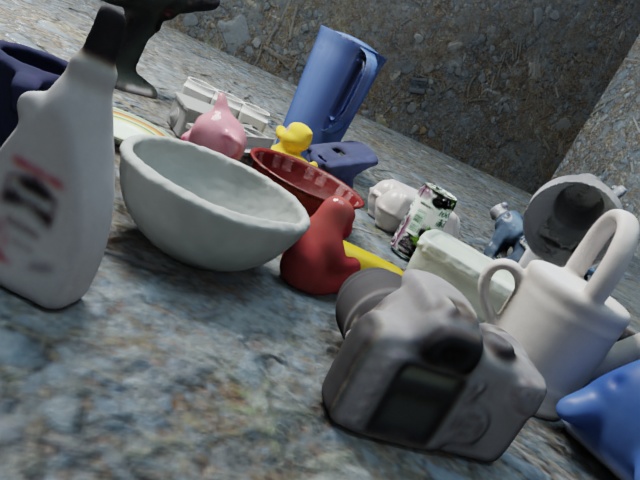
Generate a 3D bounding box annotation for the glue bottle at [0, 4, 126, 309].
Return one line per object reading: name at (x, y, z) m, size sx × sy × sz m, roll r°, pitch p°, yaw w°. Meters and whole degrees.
glue bottle at (-0.146, -0.049, 0.326) m, size 0.078 × 0.173 × 0.037 m, roll 27°, pitch 17°, yaw 3°

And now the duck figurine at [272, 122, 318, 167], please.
duck figurine at (-0.040, -0.143, 0.913) m, size 0.104 × 0.086 × 0.078 m, roll 35°, pitch 19°, yaw 25°

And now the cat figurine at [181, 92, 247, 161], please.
cat figurine at (-0.117, -0.103, 0.625) m, size 0.067 × 0.117 × 0.127 m, roll 22°, pitch 17°, yaw -14°

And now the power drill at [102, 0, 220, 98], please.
power drill at (-0.286, -0.352, 0.955) m, size 0.075 × 0.208 × 0.230 m, roll 36°, pitch 19°, yaw 28°

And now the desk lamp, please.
desk lamp at (0.332, 0.005, 0.810) m, size 0.117 × 0.213 × 0.204 m, roll 31°, pitch 17°, yaw 15°

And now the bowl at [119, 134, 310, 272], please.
bowl at (-0.097, -0.021, 0.487) m, size 0.167 × 0.074 × 0.167 m, roll 24°, pitch 17°, yaw -8°

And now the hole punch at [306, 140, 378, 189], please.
hole punch at (0.031, -0.130, 0.972) m, size 0.101 × 0.091 × 0.108 m, roll 16°, pitch 20°, yaw -32°

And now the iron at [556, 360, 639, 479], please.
iron at (0.329, 0.151, 0.496) m, size 0.259 × 0.141 × 0.118 m, roll 14°, pitch 21°, yaw -36°

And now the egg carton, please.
egg carton at (0.150, -0.041, 0.922) m, size 0.151 × 0.069 × 0.107 m, roll 21°, pitch 18°, yaw -19°

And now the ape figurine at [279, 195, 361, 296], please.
ape figurine at (0.005, 0.002, 0.540) m, size 0.076 × 0.092 × 0.077 m, roll 7°, pitch 26°, yaw -48°

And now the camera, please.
camera at (0.074, 0.072, 0.421) m, size 0.143 × 0.101 × 0.136 m, roll 20°, pitch 18°, yaw -20°

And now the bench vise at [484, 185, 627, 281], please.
bench vise at (0.388, -0.021, 0.958) m, size 0.207 × 0.219 × 0.122 m, roll 31°, pitch 17°, yaw 15°

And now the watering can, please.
watering can at (0.239, 0.063, 0.533) m, size 0.173 × 0.194 × 0.101 m, roll 22°, pitch 17°, yaw -13°

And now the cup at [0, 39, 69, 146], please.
cup at (-0.242, -0.102, 0.474) m, size 0.092 × 0.095 × 0.117 m, roll 19°, pitch 18°, yaw -23°

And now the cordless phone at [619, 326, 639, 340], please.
cordless phone at (0.360, 0.090, 0.649) m, size 0.147 × 0.185 × 0.094 m, roll 34°, pitch 18°, yaw 24°
